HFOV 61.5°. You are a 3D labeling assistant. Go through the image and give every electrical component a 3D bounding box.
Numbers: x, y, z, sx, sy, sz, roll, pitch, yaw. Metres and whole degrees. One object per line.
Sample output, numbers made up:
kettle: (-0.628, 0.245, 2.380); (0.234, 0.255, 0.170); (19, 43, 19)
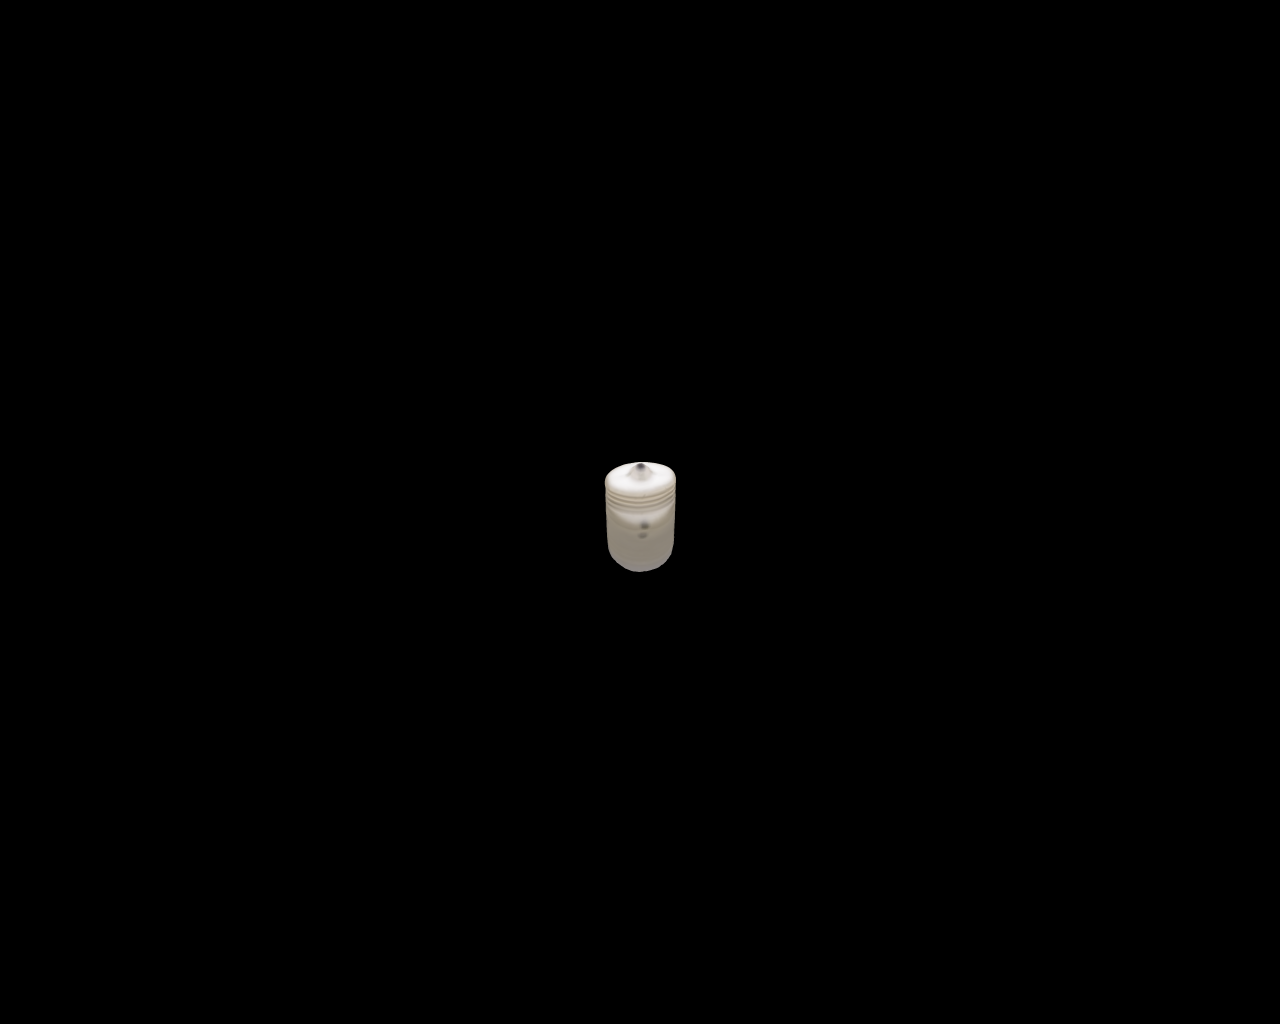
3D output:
electrical component: (0.001, -0.003, 0.650); (0.043, 0.043, 0.080); (0, -39, 0)
